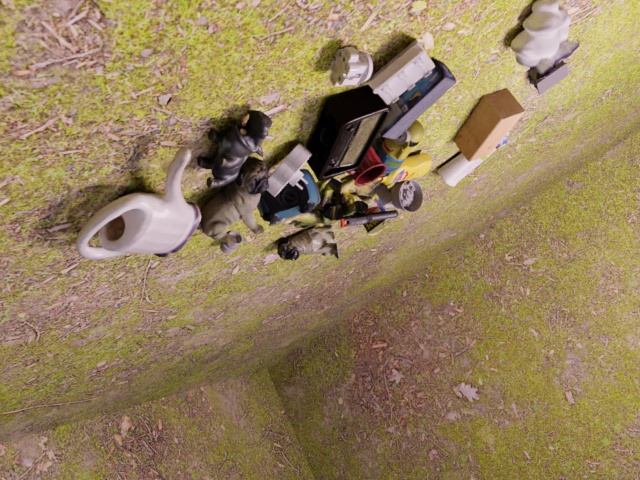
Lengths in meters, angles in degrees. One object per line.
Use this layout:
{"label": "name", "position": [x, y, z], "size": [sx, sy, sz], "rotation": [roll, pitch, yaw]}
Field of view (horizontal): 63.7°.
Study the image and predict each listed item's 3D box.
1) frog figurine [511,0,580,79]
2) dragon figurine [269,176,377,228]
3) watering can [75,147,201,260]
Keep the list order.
{"label": "frog figurine", "position": [0.496, -0.468, 1.161], "size": [0.136, 0.126, 0.157], "rotation": [-27, 126, 22]}
{"label": "dragon figurine", "position": [0.004, -0.074, 1.468], "size": [0.413, 0.123, 0.239], "rotation": [-18, 167, -28]}
{"label": "watering can", "position": [-0.324, -0.054, 1.028], "size": [0.344, 0.105, 0.224], "rotation": [-34, 162, 19]}
